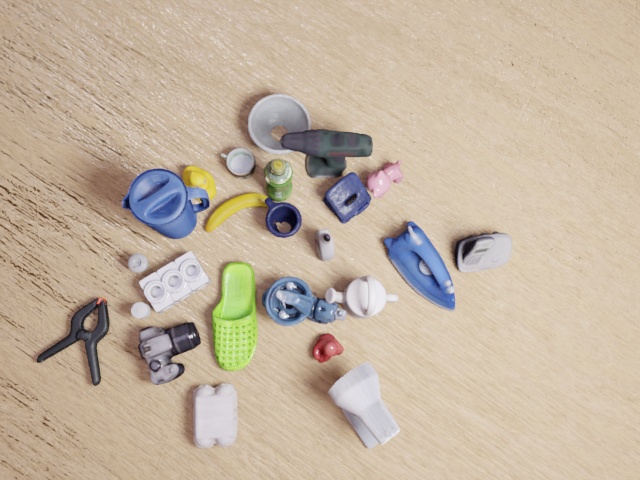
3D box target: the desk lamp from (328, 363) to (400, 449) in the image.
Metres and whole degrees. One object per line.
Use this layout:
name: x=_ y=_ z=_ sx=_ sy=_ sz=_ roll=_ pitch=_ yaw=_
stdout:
desk lamp: x=0.112 y=0.393 z=1.347 sx=0.118 sy=0.213 sz=0.203 roll=-34 pitch=83 yaw=-9

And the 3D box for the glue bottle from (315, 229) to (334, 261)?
glue bottle: x=0.013 y=0.005 z=1.431 sx=0.037 sy=0.173 sz=0.078 roll=-17 pitch=81 yaw=-6

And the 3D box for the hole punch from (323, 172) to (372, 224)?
hole punch: x=0.075 y=-0.110 z=1.497 sx=0.109 sy=0.091 sz=0.101 roll=-40 pitch=84 yaw=-9

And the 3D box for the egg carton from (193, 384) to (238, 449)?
egg carton: x=-0.253 y=0.426 z=1.391 sx=0.107 sy=0.069 sz=0.150 roll=-3 pitch=80 yaw=-4

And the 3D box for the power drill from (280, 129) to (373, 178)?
power drill: x=0.014 y=-0.222 z=1.454 sx=0.229 sy=0.208 sz=0.075 roll=-3 pitch=80 yaw=-4

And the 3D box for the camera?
camera: x=-0.360 y=0.266 z=1.396 sx=0.137 sy=0.101 sz=0.143 roll=-20 pitch=82 yaw=-7

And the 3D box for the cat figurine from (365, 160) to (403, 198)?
cat figurine: x=0.167 y=-0.162 z=1.499 sx=0.128 sy=0.117 sz=0.067 roll=-43 pitch=85 yaw=-10

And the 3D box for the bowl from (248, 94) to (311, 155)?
bowl: x=-0.108 y=-0.298 z=1.527 sx=0.167 sy=0.074 sz=0.167 roll=1 pitch=80 yaw=-4

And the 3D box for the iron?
iron: x=0.279 y=0.070 z=1.453 sx=0.119 sy=0.141 sz=0.258 roll=-36 pitch=84 yaw=-9

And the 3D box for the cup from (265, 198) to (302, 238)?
cup: x=-0.102 y=-0.053 z=1.473 sx=0.092 sy=0.095 sz=0.118 roll=-39 pitch=84 yaw=-9

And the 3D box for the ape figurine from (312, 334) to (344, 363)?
ape figurine: x=0.022 y=0.271 z=1.425 sx=0.078 sy=0.092 sz=0.076 roll=7 pitch=79 yaw=-2

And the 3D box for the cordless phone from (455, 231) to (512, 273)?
cordless phone: x=0.428 y=0.021 z=1.449 sx=0.147 sy=0.185 sz=0.094 roll=-12 pitch=81 yaw=-6

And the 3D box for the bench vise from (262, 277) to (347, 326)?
bench vise: x=-0.038 y=0.144 z=1.379 sx=0.207 sy=0.219 sz=0.121 roll=-3 pitch=80 yaw=-4

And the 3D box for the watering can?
watering can: x=0.104 y=0.142 z=1.402 sx=0.173 sy=0.194 sz=0.101 roll=-20 pitch=81 yaw=-7

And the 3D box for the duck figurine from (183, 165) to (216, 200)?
duck figurine: x=-0.316 y=-0.154 z=1.482 sx=0.077 sy=0.086 sz=0.104 roll=-38 pitch=84 yaw=-9
